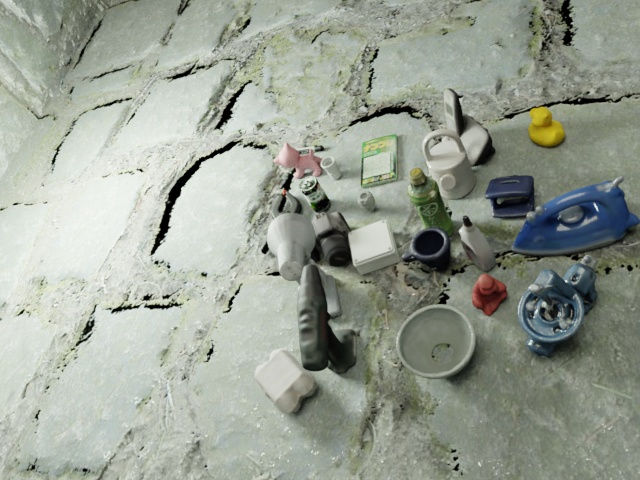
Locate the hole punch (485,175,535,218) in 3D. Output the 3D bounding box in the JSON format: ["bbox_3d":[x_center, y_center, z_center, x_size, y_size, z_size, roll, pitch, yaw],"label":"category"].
[{"bbox_3d":[0.445,-0.115,1.346,0.108,0.091,0.101,-4,54,27],"label":"hole punch"}]

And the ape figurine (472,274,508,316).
[{"bbox_3d":[0.357,0.106,1.221,0.077,0.092,0.076,-16,49,17],"label":"ape figurine"}]

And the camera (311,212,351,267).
[{"bbox_3d":[0.014,0.005,1.485,0.143,0.101,0.136,-29,46,6],"label":"camera"}]

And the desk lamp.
[{"bbox_3d":[-0.042,0.066,1.390,0.118,0.214,0.203,-24,47,11],"label":"desk lamp"}]

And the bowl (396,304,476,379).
[{"bbox_3d":[0.249,0.224,1.200,0.167,0.075,0.167,-15,49,19],"label":"bowl"}]

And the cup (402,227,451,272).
[{"bbox_3d":[0.254,0.037,1.330,0.117,0.095,0.091,-27,47,8],"label":"cup"}]

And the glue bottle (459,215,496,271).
[{"bbox_3d":[0.337,-0.001,1.259,0.037,0.174,0.078,-42,46,-6],"label":"glue bottle"}]

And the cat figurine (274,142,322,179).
[{"bbox_3d":[-0.067,-0.244,1.714,0.127,0.118,0.067,-7,53,25],"label":"cat figurine"}]

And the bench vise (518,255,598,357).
[{"bbox_3d":[0.446,0.096,1.090,0.121,0.220,0.207,10,61,35],"label":"bench vise"}]

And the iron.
[{"bbox_3d":[0.526,-0.052,1.216,0.258,0.142,0.118,-19,48,15],"label":"iron"}]

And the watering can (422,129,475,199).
[{"bbox_3d":[0.315,-0.192,1.407,0.101,0.195,0.172,-29,46,7],"label":"watering can"}]

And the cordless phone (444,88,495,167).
[{"bbox_3d":[0.366,-0.289,1.461,0.094,0.186,0.147,-37,46,-1],"label":"cordless phone"}]

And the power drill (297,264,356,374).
[{"bbox_3d":[0.009,0.195,1.264,0.075,0.209,0.229,-14,50,19],"label":"power drill"}]

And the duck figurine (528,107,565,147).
[{"bbox_3d":[0.558,-0.289,1.422,0.077,0.086,0.104,-33,46,2],"label":"duck figurine"}]

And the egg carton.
[{"bbox_3d":[-0.082,0.322,1.311,0.107,0.070,0.149,-46,47,-10],"label":"egg carton"}]
